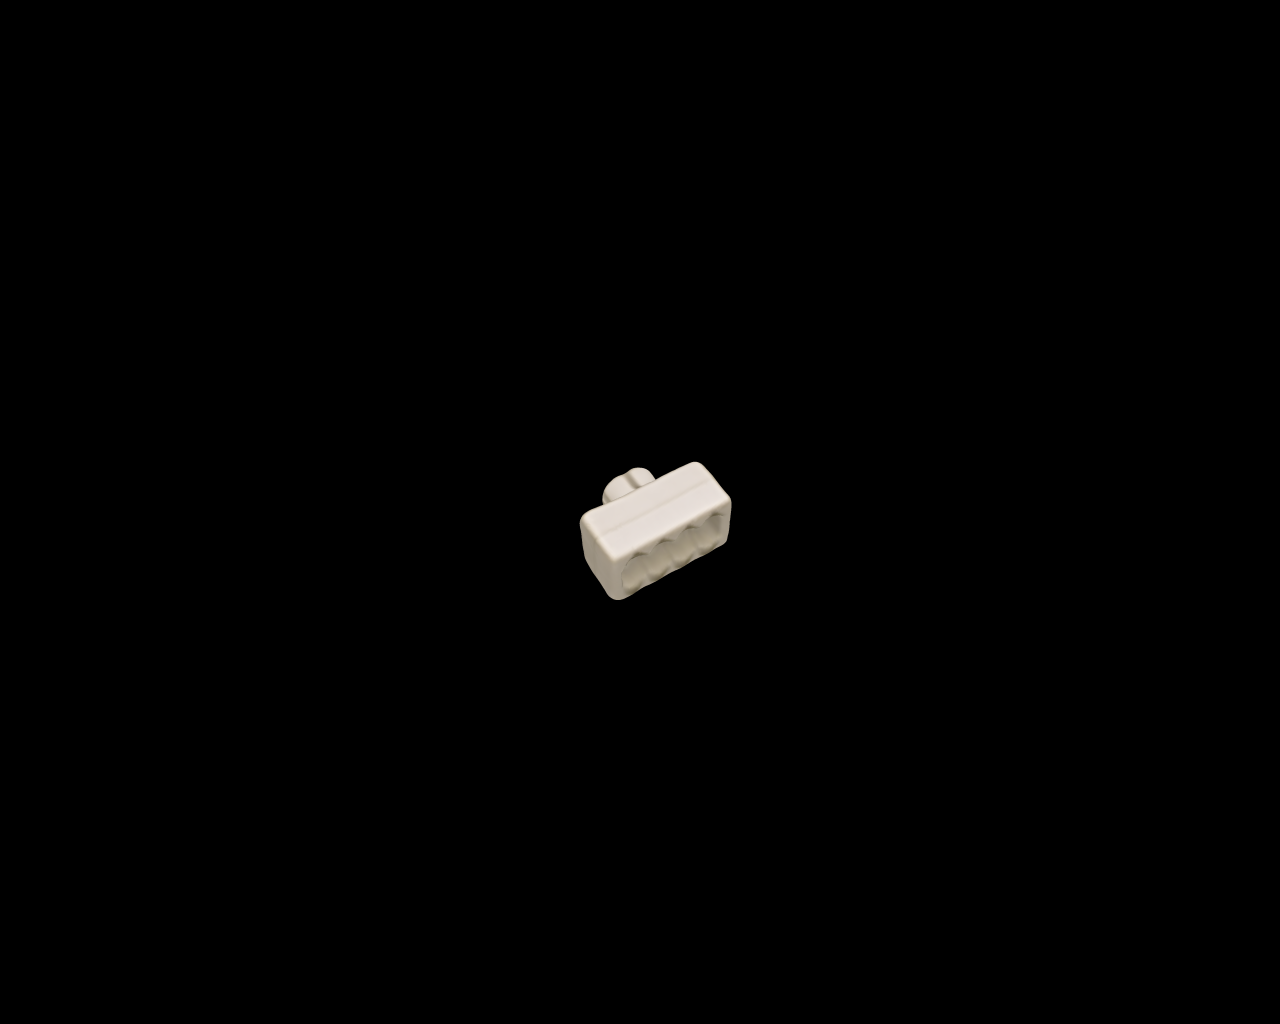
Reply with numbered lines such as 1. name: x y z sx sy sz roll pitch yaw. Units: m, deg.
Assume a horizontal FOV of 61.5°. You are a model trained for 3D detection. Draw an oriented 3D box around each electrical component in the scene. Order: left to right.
1. electrical component: 0.001 -0.003 0.650 0.083 0.076 0.047 -26 -30 -16
